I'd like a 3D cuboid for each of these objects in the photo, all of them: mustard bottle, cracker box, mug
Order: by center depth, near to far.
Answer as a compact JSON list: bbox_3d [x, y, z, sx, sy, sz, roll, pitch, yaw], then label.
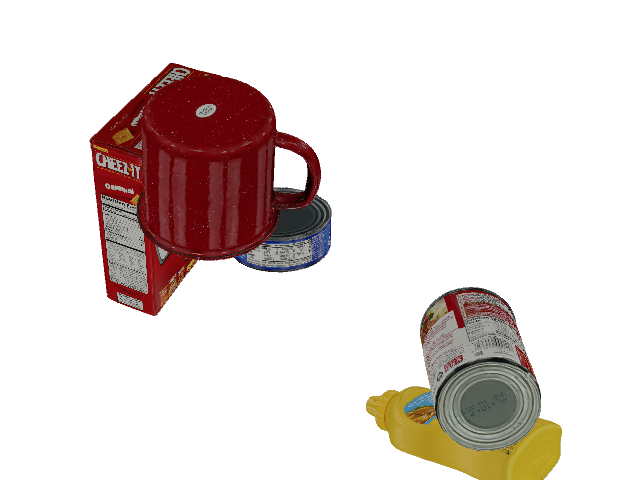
[{"bbox_3d":[-0.058,-0.046,0.664,0.117,0.081,0.093,8,44,3],"label":"mug"},{"bbox_3d":[0.122,0.179,1.009,0.192,0.058,0.096,12,20,40],"label":"mustard bottle"},{"bbox_3d":[-0.169,-0.054,1.131,0.072,0.214,0.164,17,43,15],"label":"cracker box"}]

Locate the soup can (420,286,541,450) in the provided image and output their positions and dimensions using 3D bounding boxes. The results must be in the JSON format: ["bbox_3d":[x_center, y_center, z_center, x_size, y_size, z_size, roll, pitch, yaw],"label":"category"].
[{"bbox_3d":[0.104,0.082,0.703,0.068,0.068,0.102,0,23,0],"label":"soup can"}]

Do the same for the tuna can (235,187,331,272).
[{"bbox_3d":[-0.033,-0.009,0.874,0.086,0.034,0.086,0,30,0],"label":"tuna can"}]
